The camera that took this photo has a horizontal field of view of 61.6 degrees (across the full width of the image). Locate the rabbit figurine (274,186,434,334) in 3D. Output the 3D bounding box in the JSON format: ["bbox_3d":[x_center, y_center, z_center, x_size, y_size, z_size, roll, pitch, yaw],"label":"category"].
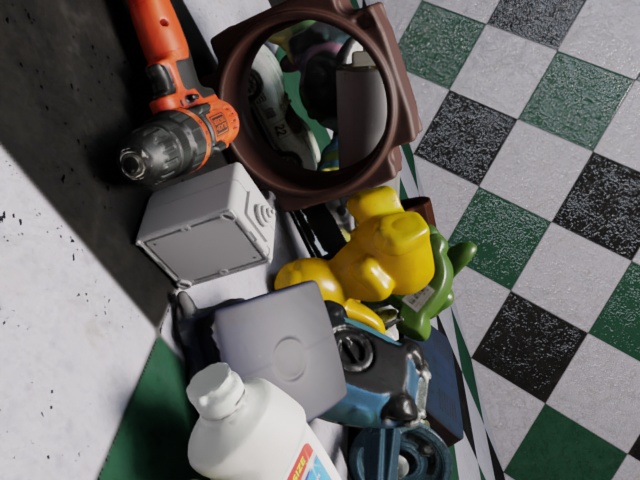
[{"bbox_3d":[0.033,0.037,0.612,0.122,0.173,0.162,55,-17,45],"label":"rabbit figurine"}]

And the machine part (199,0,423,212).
[{"bbox_3d":[-0.009,-0.143,0.563,0.087,0.201,0.201,-63,134,-62],"label":"machine part"}]

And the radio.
[{"bbox_3d":[0.162,0.226,0.898,0.131,0.073,0.230,39,27,-16],"label":"radio"}]

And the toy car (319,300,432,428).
[{"bbox_3d":[0.026,0.140,0.552,0.102,0.162,0.109,115,-6,-47],"label":"toy car"}]

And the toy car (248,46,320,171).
[{"bbox_3d":[-0.055,-0.162,0.685,0.073,0.056,0.201,-83,152,-52],"label":"toy car"}]

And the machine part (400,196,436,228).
[{"bbox_3d":[0.102,-0.021,0.858,0.179,0.179,0.056,-45,119,-71],"label":"machine part"}]

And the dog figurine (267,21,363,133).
[{"bbox_3d":[-0.009,-0.245,0.754,0.191,0.219,0.108,-58,139,-16],"label":"dog figurine"}]

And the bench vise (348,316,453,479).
[{"bbox_3d":[0.075,0.233,0.619,0.241,0.129,0.223,-64,131,-72],"label":"bench vise"}]

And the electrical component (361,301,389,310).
[{"bbox_3d":[0.071,0.081,0.816,0.119,0.075,0.047,-66,136,-71],"label":"electrical component"}]

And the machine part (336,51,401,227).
[{"bbox_3d":[0.060,-0.123,0.646,0.079,0.079,0.242,-68,158,-64],"label":"machine part"}]

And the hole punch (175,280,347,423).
[{"bbox_3d":[-0.043,0.096,0.430,0.116,0.092,0.142,-14,91,-69],"label":"hole punch"}]

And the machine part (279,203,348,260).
[{"bbox_3d":[-0.001,-0.002,0.674,0.138,0.084,0.039,65,-21,-6],"label":"machine part"}]

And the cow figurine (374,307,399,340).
[{"bbox_3d":[0.096,0.157,0.834,0.167,0.068,0.098,-74,149,-55],"label":"cow figurine"}]

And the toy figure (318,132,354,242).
[{"bbox_3d":[0.031,-0.076,0.764,0.089,0.082,0.180,113,-14,-63],"label":"toy figure"}]

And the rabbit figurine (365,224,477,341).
[{"bbox_3d":[0.140,0.055,0.758,0.159,0.121,0.170,-59,154,-5],"label":"rabbit figurine"}]
